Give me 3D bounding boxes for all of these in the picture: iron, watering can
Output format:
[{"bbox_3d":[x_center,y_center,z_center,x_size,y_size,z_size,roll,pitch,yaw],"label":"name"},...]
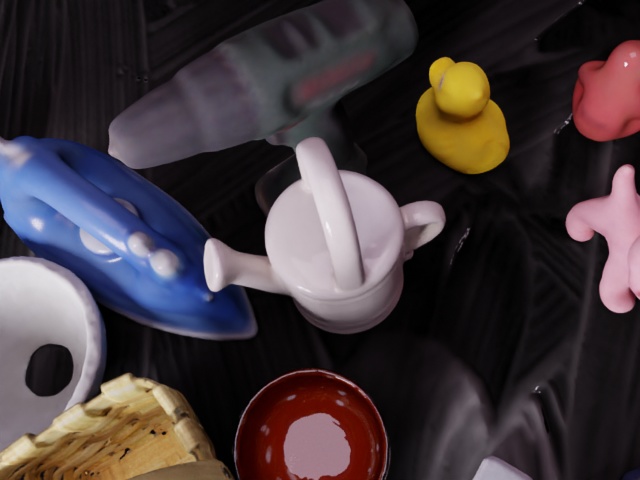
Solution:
[{"bbox_3d":[-0.166,-0.008,0.472,0.257,0.141,0.119,31,75,18],"label":"iron"},{"bbox_3d":[0.005,0.003,0.417,0.173,0.194,0.100,-36,68,-7],"label":"watering can"}]

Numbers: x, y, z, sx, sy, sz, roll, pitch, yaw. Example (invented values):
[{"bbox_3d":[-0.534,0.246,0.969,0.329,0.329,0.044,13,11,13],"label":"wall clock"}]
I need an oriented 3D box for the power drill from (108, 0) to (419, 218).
[{"bbox_3d":[-0.025,-0.085,0.449,0.230,0.208,0.075,-37,68,-8],"label":"power drill"}]

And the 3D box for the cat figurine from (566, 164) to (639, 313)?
[{"bbox_3d":[0.251,0.002,0.428,0.067,0.118,0.127,-19,67,0],"label":"cat figurine"}]

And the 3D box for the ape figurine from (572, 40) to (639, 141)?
[{"bbox_3d":[0.260,-0.135,0.495,0.076,0.092,0.077,-39,68,-8],"label":"ape figurine"}]

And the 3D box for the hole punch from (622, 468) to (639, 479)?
[{"bbox_3d":[0.268,0.193,0.363,0.108,0.091,0.101,-9,67,4],"label":"hole punch"}]

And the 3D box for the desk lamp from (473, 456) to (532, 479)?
[{"bbox_3d":[0.097,0.225,0.306,0.117,0.214,0.203,28,74,17],"label":"desk lamp"}]

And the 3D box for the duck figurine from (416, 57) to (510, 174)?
[{"bbox_3d":[0.129,-0.116,0.508,0.077,0.086,0.104,-29,67,-5],"label":"duck figurine"}]

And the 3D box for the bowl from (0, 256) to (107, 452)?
[{"bbox_3d":[-0.245,0.103,0.474,0.167,0.075,0.167,-2,68,6],"label":"bowl"}]
